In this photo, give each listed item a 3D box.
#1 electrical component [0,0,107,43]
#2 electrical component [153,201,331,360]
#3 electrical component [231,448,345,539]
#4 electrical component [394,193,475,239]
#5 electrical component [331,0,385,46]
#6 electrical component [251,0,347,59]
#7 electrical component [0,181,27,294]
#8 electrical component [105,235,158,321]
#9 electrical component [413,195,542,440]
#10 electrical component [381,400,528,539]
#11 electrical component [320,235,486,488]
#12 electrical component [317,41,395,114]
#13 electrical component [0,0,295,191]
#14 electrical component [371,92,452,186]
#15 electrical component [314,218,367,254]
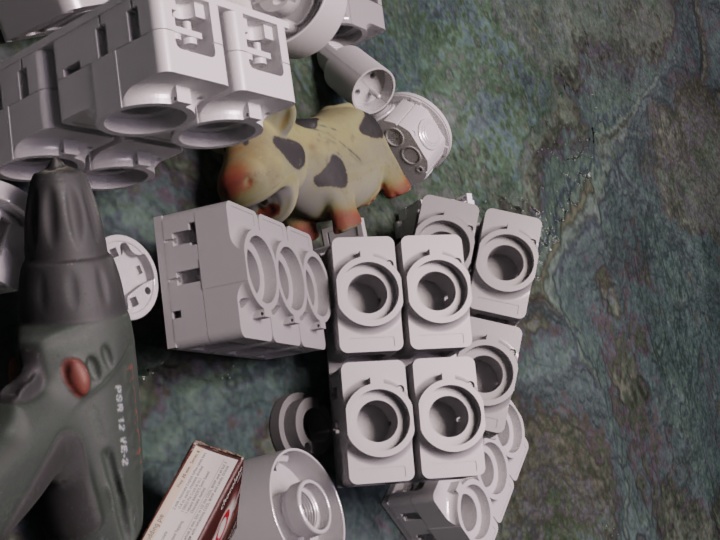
[{"bbox_3d":[-0.185,-0.196,0.714,0.113,0.078,0.057,-31,105,-53],"label":"electrical component"},{"bbox_3d":[-0.076,0.012,0.755,0.150,0.062,0.089,21,59,-70],"label":"electrical component"},{"bbox_3d":[-0.058,0.180,0.775,0.099,0.064,0.099,44,32,-37],"label":"electrical component"},{"bbox_3d":[0.075,-0.002,0.993,0.063,0.079,0.121,2,74,-29],"label":"electrical component"},{"bbox_3d":[-0.024,-0.234,0.962,0.089,0.050,0.055,8,71,-51],"label":"electrical component"},{"bbox_3d":[-0.063,-0.221,0.872,0.064,0.099,0.099,12,68,-57],"label":"electrical component"},{"bbox_3d":[-0.219,-0.020,0.633,0.066,0.048,0.055,36,58,-40],"label":"electrical component"},{"bbox_3d":[-0.166,0.010,0.690,0.055,0.047,0.055,23,60,-47],"label":"electrical component"},{"bbox_3d":[0.085,0.039,0.913,0.060,0.105,0.186,99,3,-76],"label":"electrical component"},{"bbox_3d":[0.092,0.178,0.952,0.089,0.062,0.150,57,40,-22],"label":"electrical component"},{"bbox_3d":[0.032,0.069,0.831,0.105,0.060,0.186,-2,76,-12],"label":"electrical component"},{"bbox_3d":[-0.008,-0.174,0.950,0.043,0.043,0.081,27,13,-45],"label":"electrical component"},{"bbox_3d":[-0.142,-0.099,0.643,0.105,0.186,0.060,4,74,-52],"label":"electrical component"},{"bbox_3d":[0.039,-0.116,0.978,0.080,0.080,0.051,58,45,-21],"label":"electrical component"},{"bbox_3d":[0.000,0.000,0.914,0.064,0.042,0.081,0,78,-54],"label":"electrical component"}]
